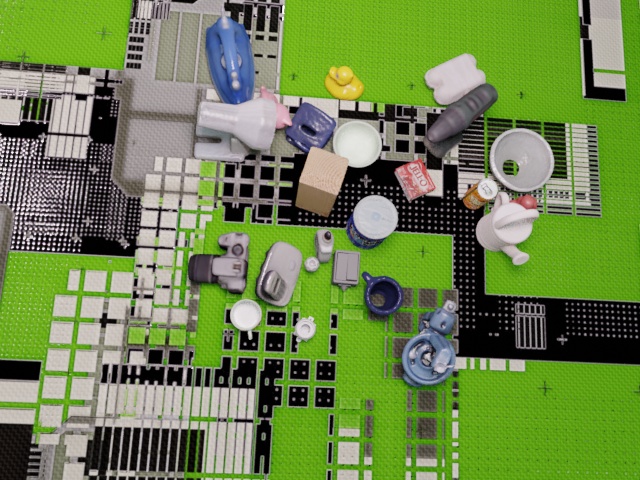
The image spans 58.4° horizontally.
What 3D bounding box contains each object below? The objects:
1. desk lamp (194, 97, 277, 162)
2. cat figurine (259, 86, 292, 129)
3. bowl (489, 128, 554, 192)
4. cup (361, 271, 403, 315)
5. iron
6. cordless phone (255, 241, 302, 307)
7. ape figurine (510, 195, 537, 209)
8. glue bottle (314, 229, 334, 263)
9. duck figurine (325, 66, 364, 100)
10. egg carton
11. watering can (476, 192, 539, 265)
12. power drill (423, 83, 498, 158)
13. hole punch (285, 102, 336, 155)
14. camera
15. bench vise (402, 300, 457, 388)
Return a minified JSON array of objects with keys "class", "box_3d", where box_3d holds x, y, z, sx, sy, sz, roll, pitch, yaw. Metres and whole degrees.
[{"class":"desk lamp","box_3d":[-0.203,-0.259,1.345,0.203,0.213,0.118,2,79,-4]},{"class":"cat figurine","box_3d":[-0.117,-0.321,1.414,0.067,0.117,0.128,-24,82,-9]},{"class":"bowl","box_3d":[0.504,-0.196,1.467,0.167,0.074,0.167,1,79,-5]},{"class":"cup","box_3d":[0.135,0.126,1.361,0.092,0.095,0.118,-42,85,-11]},{"class":"iron","box_3d":[-0.217,-0.434,1.415,0.118,0.141,0.258,-11,80,-7]},{"class":"cordless phone","box_3d":[-0.094,0.071,1.305,0.094,0.185,0.148,15,78,-2]},{"class":"ape figurine","box_3d":[0.511,-0.086,1.438,0.078,0.092,0.076,13,78,-2]},{"class":"glue bottle","box_3d":[0.012,0.005,1.334,0.037,0.173,0.078,-4,79,-5]},{"class":"duck figurine","box_3d":[0.066,-0.409,1.464,0.104,0.086,0.077,24,78,0]},{"class":"egg carton","box_3d":[0.354,-0.420,1.500,0.150,0.069,0.107,-28,83,-10]},{"class":"watering can","box_3d":[0.458,-0.030,1.370,0.101,0.194,0.173,-30,83,-10]},{"class":"power drill","box_3d":[0.326,-0.281,1.400,0.230,0.208,0.075,-41,85,-11]},{"class":"hole punch","box_3d":[-0.023,-0.272,1.426,0.108,0.091,0.101,34,78,2]},{"class":"camera","box_3d":[-0.236,0.051,1.340,0.137,0.100,0.143,3,79,-4]},{"class":"bench vise","box_3d":[0.252,0.230,1.288,0.121,0.219,0.207,8,78,-3]}]
